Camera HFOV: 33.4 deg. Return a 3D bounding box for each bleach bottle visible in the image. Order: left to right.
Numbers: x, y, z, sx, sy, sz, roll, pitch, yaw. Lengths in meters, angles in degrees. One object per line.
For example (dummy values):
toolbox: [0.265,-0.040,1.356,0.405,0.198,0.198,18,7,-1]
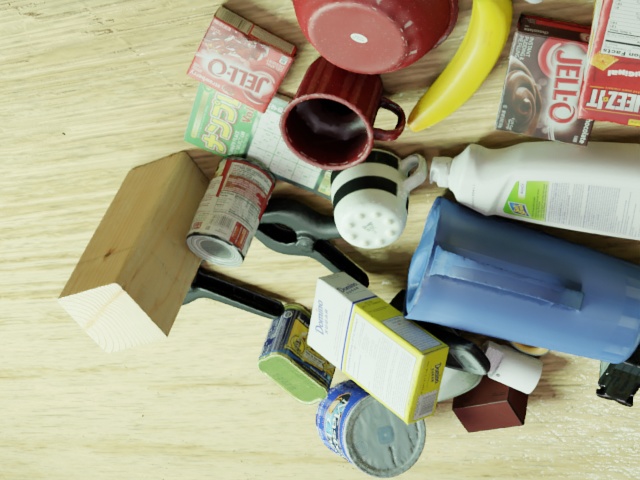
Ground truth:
bleach bottle: [0.234,-0.059,1.051,0.251,0.068,0.102,9,136,14]

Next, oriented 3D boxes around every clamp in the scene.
clamp: [-0.153,0.049,1.313,0.210,0.036,0.164,-11,129,31]
clamp: [-0.008,0.001,1.215,0.171,0.039,0.120,14,132,10]

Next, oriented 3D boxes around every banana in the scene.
banana: [0.133,-0.172,0.980,0.069,0.037,0.198,-4,146,-14]

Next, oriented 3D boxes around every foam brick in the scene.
foam brick: [0.211,0.201,1.326,0.078,0.053,0.051,-14,128,31]

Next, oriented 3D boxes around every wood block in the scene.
wood block: [-0.189,0.010,1.164,0.091,0.206,0.090,-15,127,32]

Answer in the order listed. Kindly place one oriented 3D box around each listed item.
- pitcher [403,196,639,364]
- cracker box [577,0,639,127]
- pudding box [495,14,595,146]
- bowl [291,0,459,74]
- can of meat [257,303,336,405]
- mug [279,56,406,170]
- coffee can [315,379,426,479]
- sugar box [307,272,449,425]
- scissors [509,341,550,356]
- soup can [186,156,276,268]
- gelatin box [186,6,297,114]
pitcher: [0.216,0.049,1.111,0.243,0.149,0.145,15,134,-1]
cracker box: [0.254,-0.218,0.809,0.072,0.164,0.214,11,136,11]
pudding box: [0.216,-0.147,0.984,0.090,0.039,0.113,12,136,7]
bowl: [0.040,-0.199,0.956,0.162,0.055,0.162,14,151,8]
can of meat: [-0.024,0.143,1.329,0.102,0.084,0.058,41,132,-22]
mug: [0.027,-0.126,1.040,0.117,0.081,0.093,12,136,8]
coffee can: [0.060,0.232,1.329,0.102,0.103,0.140,31,172,-12]
sugar box: [0.060,0.115,1.169,0.176,0.048,0.093,38,128,43]
scissors: [0.200,0.084,1.240,0.202,0.016,0.096,17,137,3]
soup can: [-0.096,-0.030,1.155,0.068,0.102,0.068,16,154,8]
gelatin box: [-0.077,-0.176,1.055,0.089,0.030,0.073,27,126,-8]
